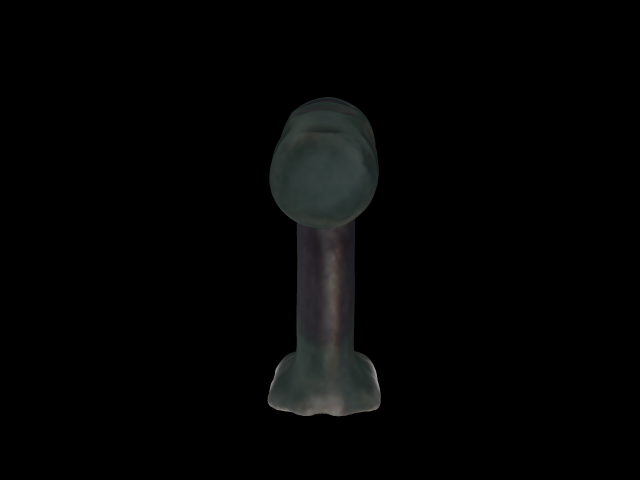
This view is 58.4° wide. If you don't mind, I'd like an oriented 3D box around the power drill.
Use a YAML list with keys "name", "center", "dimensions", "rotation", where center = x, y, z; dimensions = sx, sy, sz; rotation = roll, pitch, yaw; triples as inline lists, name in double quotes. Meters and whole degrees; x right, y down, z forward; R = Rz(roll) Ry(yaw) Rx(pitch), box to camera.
- name: "power drill"
  center: [0.004, 0.001, 0.400]
  dimensions: [0.075, 0.208, 0.229]
  rotation: [0, 4, 0]
